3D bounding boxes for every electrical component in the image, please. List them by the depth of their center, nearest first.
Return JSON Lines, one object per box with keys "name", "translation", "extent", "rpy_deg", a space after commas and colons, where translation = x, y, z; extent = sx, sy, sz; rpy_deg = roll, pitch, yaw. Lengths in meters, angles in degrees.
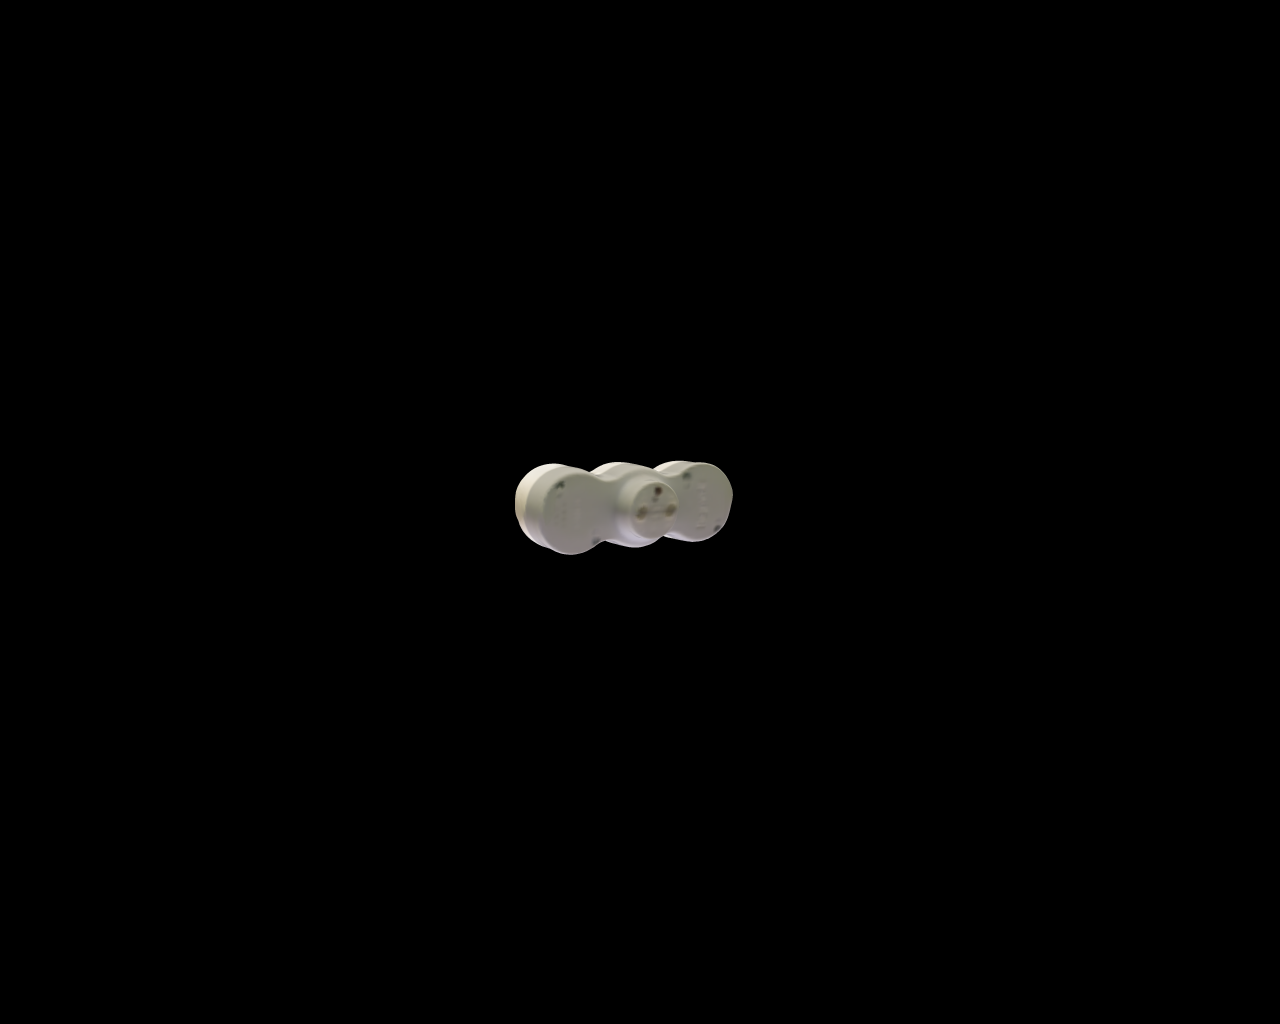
{"name": "electrical component", "translation": [0.001, -0.003, 0.650], "extent": [0.138, 0.052, 0.074], "rpy_deg": [-4, 8, -29]}
